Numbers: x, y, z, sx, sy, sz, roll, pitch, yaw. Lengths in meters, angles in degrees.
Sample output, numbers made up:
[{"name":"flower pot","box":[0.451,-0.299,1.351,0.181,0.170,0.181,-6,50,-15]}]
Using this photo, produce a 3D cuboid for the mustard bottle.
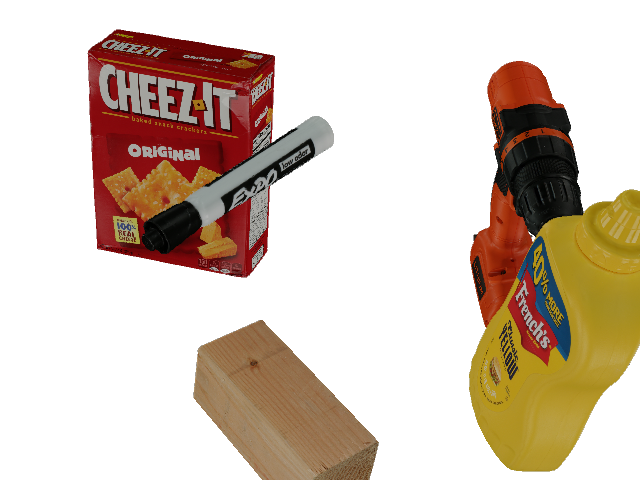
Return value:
[{"name":"mustard bottle","box":[0.139,0.044,0.600,0.058,0.096,0.192,4,-42,-12]}]

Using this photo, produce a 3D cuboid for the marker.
[{"name":"marker","box":[-0.040,-0.028,0.533,0.120,0.020,0.020,-35,21,-32]}]

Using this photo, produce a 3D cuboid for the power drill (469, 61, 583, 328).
[{"name":"power drill","box":[0.157,-0.017,0.817,0.057,0.188,0.184,1,42,0]}]

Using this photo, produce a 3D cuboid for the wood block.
[{"name":"wood block","box":[-0.042,0.193,1.155,0.090,0.090,0.206,-22,49,-32]}]

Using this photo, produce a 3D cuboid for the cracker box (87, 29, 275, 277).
[{"name":"cracker box","box":[-0.134,-0.080,1.024,0.164,0.214,0.072,11,32,13]}]
